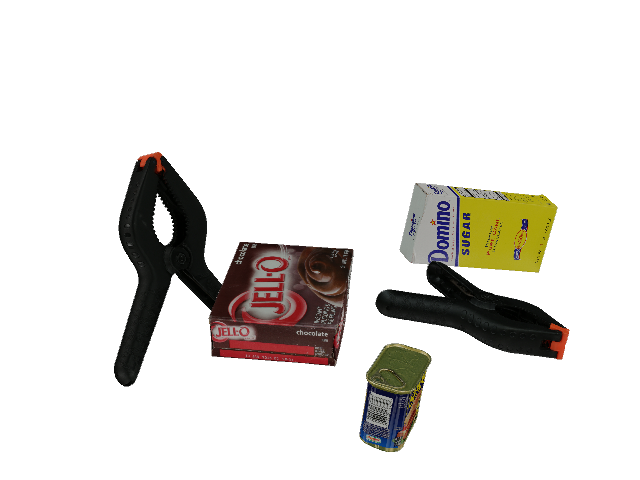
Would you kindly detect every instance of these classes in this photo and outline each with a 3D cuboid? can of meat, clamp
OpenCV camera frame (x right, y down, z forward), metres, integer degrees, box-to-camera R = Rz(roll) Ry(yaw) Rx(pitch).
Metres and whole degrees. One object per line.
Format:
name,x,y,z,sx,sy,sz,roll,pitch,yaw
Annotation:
can of meat,0.084,0.179,1.212,0.057,0.084,0.102,15,25,15
clamp,-0.133,0.022,1.011,0.036,0.210,0.164,-7,-1,45
clamp,0.148,0.063,0.989,0.172,0.039,0.120,19,30,17

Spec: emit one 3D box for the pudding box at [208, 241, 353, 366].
pudding box,-0.026,0.044,0.776,0.090,0.039,0.113,4,27,6

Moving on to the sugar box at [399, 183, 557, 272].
sugar box,0.192,-0.014,1.299,0.176,0.093,0.048,3,23,-20
